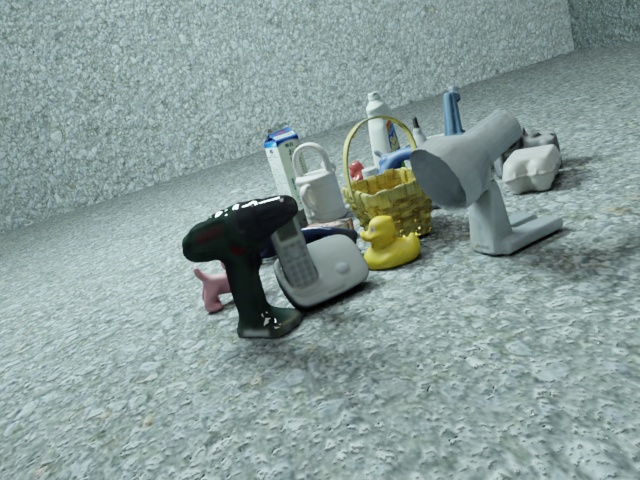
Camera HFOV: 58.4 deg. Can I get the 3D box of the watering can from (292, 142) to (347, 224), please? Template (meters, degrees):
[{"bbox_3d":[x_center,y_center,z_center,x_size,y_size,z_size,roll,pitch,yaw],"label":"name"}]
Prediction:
[{"bbox_3d":[-0.007,-0.143,1.390,0.101,0.194,0.173,-15,17,7],"label":"watering can"}]

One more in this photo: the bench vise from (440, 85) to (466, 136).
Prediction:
[{"bbox_3d":[0.336,-0.256,1.379,0.121,0.220,0.207,-12,17,16],"label":"bench vise"}]

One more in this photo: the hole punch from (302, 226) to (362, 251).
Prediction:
[{"bbox_3d":[0.010,0.004,1.082,0.108,0.091,0.101,-6,20,32],"label":"hole punch"}]

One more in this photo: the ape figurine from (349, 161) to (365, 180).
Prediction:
[{"bbox_3d":[0.105,-0.170,1.546,0.076,0.092,0.078,-6,20,32],"label":"ape figurine"}]

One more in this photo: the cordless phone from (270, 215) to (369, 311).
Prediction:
[{"bbox_3d":[-0.012,0.007,0.927,0.148,0.185,0.094,-24,18,-22],"label":"cordless phone"}]

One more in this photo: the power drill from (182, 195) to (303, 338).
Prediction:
[{"bbox_3d":[-0.102,0.040,0.867,0.228,0.209,0.076,-5,20,34],"label":"power drill"}]

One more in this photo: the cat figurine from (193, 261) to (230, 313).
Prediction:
[{"bbox_3d":[-0.167,0.054,1.046,0.128,0.118,0.067,-22,17,-16],"label":"cat figurine"}]

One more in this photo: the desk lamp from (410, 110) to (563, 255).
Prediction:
[{"bbox_3d":[0.262,-0.086,0.915,0.203,0.214,0.117,-23,18,-20],"label":"desk lamp"}]

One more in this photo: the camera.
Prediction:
[{"bbox_3d":[0.477,-0.216,1.322,0.142,0.101,0.137,-8,19,27],"label":"camera"}]

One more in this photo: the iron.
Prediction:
[{"bbox_3d":[0.235,-0.150,1.270,0.257,0.141,0.119,-5,20,35],"label":"iron"}]

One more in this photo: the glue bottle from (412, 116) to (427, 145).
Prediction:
[{"bbox_3d":[0.256,-0.225,1.438,0.037,0.173,0.078,-13,17,11],"label":"glue bottle"}]

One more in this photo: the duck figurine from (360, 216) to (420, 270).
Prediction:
[{"bbox_3d":[0.119,-0.002,1.004,0.104,0.086,0.077,-13,17,13],"label":"duck figurine"}]

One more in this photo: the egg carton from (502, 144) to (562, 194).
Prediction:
[{"bbox_3d":[0.443,-0.150,1.196,0.107,0.069,0.151,-6,20,32],"label":"egg carton"}]

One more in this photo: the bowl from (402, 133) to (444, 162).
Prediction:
[{"bbox_3d":[0.317,-0.244,1.610,0.167,0.075,0.167,-15,17,5],"label":"bowl"}]

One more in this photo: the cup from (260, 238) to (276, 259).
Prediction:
[{"bbox_3d":[-0.134,-0.003,1.235,0.118,0.095,0.091,-24,18,-24],"label":"cup"}]
